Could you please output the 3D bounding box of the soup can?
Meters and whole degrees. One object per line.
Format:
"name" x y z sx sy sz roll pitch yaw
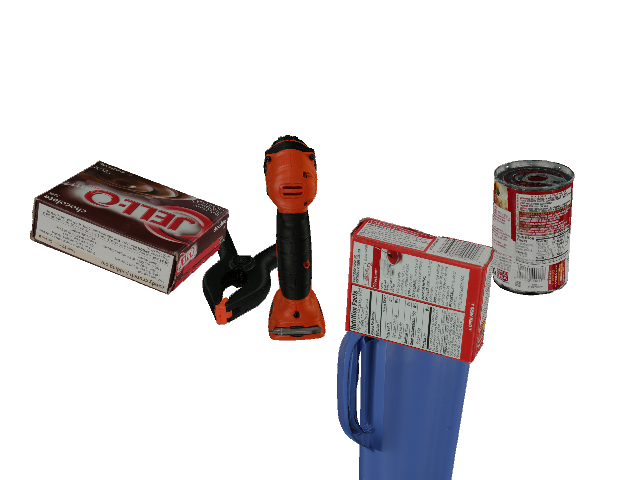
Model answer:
"soup can" 0.185 -0.011 0.933 0.068 0.102 0.068 -3 24 1

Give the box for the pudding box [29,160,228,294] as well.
"pudding box" -0.134 -0.011 0.759 0.113 0.039 0.090 19 25 12

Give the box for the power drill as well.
"power drill" -0.029 -0.006 1.072 0.057 0.188 0.184 -3 16 0

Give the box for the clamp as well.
"clamp" -0.081 0.033 1.256 0.120 0.039 0.171 -2 41 9

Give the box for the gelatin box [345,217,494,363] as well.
"gelatin box" 0.061 0.031 0.676 0.089 0.073 0.030 14 33 20

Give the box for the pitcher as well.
"pitcher" 0.097 0.191 1.241 0.149 0.243 0.145 6 14 8
